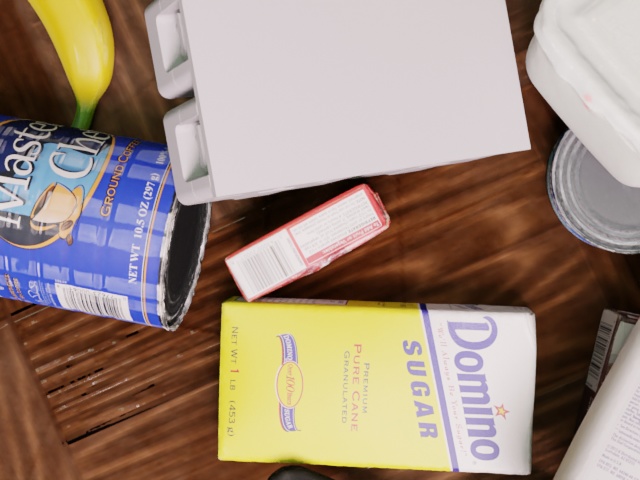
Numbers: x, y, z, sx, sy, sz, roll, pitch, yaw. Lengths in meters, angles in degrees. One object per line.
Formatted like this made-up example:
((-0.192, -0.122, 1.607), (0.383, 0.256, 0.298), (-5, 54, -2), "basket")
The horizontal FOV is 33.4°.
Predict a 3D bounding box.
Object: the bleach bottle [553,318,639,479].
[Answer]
((0.208, 0.066, 0.539), (0.103, 0.068, 0.250), (30, 72, 16), "bleach bottle")

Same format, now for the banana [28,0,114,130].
((-0.179, -0.156, 0.627), (0.069, 0.037, 0.198), (-38, 88, 4), "banana")

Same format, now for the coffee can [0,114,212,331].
((-0.140, -0.012, 0.594), (0.140, 0.103, 0.103), (10, 92, 5), "coffee can")

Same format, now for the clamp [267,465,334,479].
((0.077, 0.201, 0.608), (0.210, 0.036, 0.164), (-1, 107, -1), "clamp")

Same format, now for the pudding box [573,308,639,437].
((0.194, 0.103, 0.599), (0.090, 0.039, 0.113), (13, 94, 4), "pudding box")

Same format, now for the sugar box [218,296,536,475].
((0.032, 0.082, 0.609), (0.176, 0.048, 0.093), (1, 92, 6), "sugar box")

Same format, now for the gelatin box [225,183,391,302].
((-0.004, 0.001, 0.597), (0.089, 0.073, 0.030), (-28, 90, 4), "gelatin box")

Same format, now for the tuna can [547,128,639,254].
((0.171, -0.035, 0.599), (0.086, 0.033, 0.086), (0, 92, 5), "tuna can")
